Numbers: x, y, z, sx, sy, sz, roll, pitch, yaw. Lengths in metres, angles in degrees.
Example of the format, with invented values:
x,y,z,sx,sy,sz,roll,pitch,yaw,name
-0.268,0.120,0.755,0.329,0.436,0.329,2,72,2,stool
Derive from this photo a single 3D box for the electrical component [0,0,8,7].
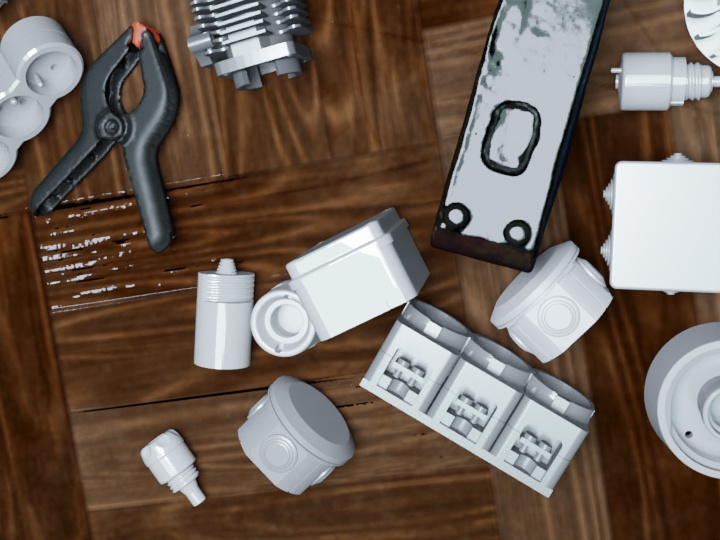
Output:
x,y,z,sx,sy,sz,roll,pitch,yaw,name
-0.301,-0.225,0.819,0.121,0.063,0.078,-41,88,12,electrical component

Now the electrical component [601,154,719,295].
x,y,z,sx,sy,sz,roll,pitch,yaw,name
0.221,-0.032,0.754,0.100,0.048,0.099,2,97,10,electrical component

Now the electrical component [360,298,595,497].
x,y,z,sx,sy,sz,roll,pitch,yaw,name
0.086,0.085,0.770,0.150,0.089,0.061,30,101,6,electrical component

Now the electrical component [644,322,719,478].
x,y,z,sx,sy,sz,roll,pitch,yaw,name
0.258,0.094,0.755,0.108,0.060,0.108,1,97,10,electrical component

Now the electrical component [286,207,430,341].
x,y,z,sx,sy,sz,roll,pitch,yaw,name
0.000,0.000,0.765,0.078,0.113,0.057,-26,94,12,electrical component

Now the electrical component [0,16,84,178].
x,y,z,sx,sy,sz,roll,pitch,yaw,name
-0.277,-0.140,0.831,0.138,0.052,0.073,-47,56,14,electrical component

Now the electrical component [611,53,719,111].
x,y,z,sx,sy,sz,roll,pitch,yaw,name
0.214,-0.131,0.748,0.078,0.040,0.040,2,97,10,electrical component

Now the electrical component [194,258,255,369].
x,y,z,sx,sy,sz,roll,pitch,yaw,name
-0.104,0.032,0.822,0.043,0.043,0.081,5,97,10,electrical component

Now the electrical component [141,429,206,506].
x,y,z,sx,sy,sz,roll,pitch,yaw,name
-0.144,0.158,0.849,0.035,0.035,0.061,-34,92,12,electrical component

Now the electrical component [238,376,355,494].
x,y,z,sx,sy,sz,roll,pitch,yaw,name
-0.047,0.123,0.805,0.080,0.080,0.051,46,107,3,electrical component

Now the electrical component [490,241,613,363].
x,y,z,sx,sy,sz,roll,pitch,yaw,name
0.135,0.022,0.761,0.051,0.080,0.080,44,102,-2,electrical component

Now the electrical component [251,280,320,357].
x,y,z,sx,sy,sz,roll,pitch,yaw,name
-0.053,0.037,0.812,0.055,0.047,0.055,1,97,10,electrical component
